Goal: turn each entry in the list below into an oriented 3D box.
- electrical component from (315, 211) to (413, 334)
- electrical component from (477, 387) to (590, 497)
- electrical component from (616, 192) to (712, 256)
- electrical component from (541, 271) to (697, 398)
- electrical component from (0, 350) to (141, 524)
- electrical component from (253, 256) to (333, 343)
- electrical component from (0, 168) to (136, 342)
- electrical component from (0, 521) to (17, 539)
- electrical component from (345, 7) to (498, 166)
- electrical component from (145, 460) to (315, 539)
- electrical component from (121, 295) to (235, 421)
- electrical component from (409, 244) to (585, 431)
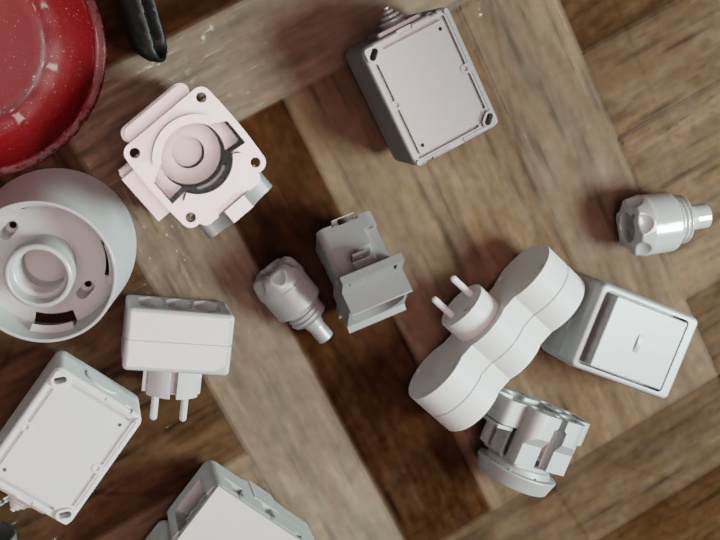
[{"bbox_3d":[0.000,0.000,0.693,0.042,0.081,0.063,-23,76,-10],"label":"electrical component"},{"bbox_3d":[0.116,0.121,0.749,0.078,0.058,0.057,19,96,-30],"label":"electrical component"},{"bbox_3d":[0.216,-0.034,0.755,0.062,0.043,0.043,-9,101,-13],"label":"electrical component"},{"bbox_3d":[0.188,0.048,0.753,0.096,0.061,0.061,20,94,-16],"label":"electrical component"},{"bbox_3d":[-0.188,0.107,0.670,0.062,0.061,0.096,35,90,-17],"label":"electrical component"},{"bbox_3d":[-0.040,0.023,0.706,0.035,0.035,0.061,-40,109,-5],"label":"electrical component"},{"bbox_3d":[-0.191,-0.008,0.661,0.099,0.064,0.099,-1,110,-4],"label":"electrical component"},{"bbox_3d":[-0.255,0.188,0.650,0.099,0.099,0.064,-1,94,-14],"label":"electrical component"},{"bbox_3d":[0.034,-0.122,0.686,0.062,0.061,0.096,-29,105,-8],"label":"electrical component"},{"bbox_3d":[-0.107,0.213,0.708,0.089,0.062,0.150,38,89,-17],"label":"electrical component"},{"bbox_3d":[-0.119,0.059,0.686,0.066,0.047,0.076,5,98,-15],"label":"electrical component"},{"bbox_3d":[0.081,0.035,0.729,0.074,0.052,0.138,42,88,-17],"label":"electrical component"}]
